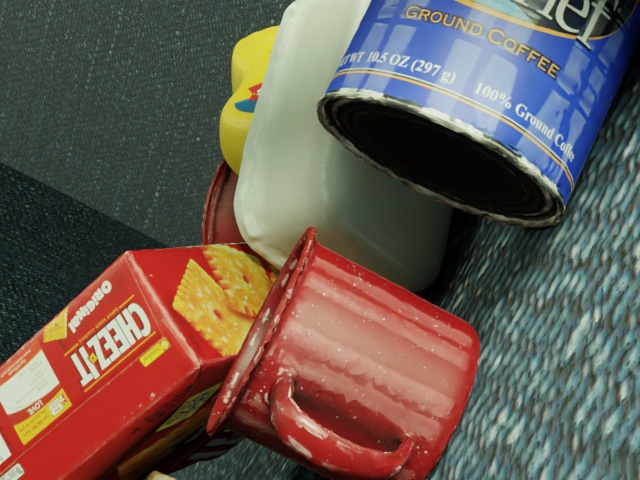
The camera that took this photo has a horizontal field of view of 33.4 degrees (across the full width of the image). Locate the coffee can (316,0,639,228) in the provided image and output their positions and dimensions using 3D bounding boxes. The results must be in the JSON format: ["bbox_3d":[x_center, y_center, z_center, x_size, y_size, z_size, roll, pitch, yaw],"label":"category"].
[{"bbox_3d":[0.074,-0.090,0.414,0.140,0.103,0.103,-64,5,-9],"label":"coffee can"}]

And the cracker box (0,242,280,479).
[{"bbox_3d":[-0.076,0.074,0.575,0.164,0.072,0.213,-40,-16,22],"label":"cracker box"}]

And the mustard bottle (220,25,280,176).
[{"bbox_3d":[-0.013,-0.074,0.664,0.191,0.096,0.058,-88,0,-57],"label":"mustard bottle"}]

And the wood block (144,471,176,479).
[{"bbox_3d":[-0.092,0.230,0.519,0.206,0.091,0.090,-65,5,-26],"label":"wood block"}]

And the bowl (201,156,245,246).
[{"bbox_3d":[-0.005,0.001,0.718,0.055,0.162,0.162,-1,53,39],"label":"bowl"}]

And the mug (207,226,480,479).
[{"bbox_3d":[0.010,0.057,0.419,0.093,0.081,0.117,-61,5,15],"label":"mug"}]
